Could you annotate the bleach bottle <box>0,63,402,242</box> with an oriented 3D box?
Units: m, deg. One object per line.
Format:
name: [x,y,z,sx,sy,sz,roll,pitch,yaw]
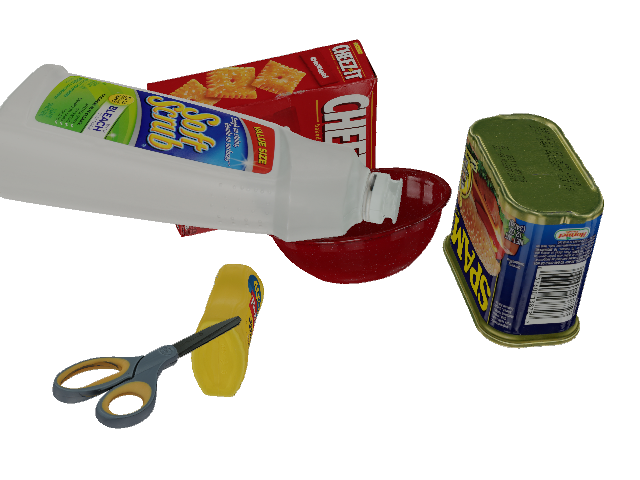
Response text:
bleach bottle: [-0.073,-0.050,0.671,0.251,0.068,0.102,10,36,9]

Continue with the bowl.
bowl: [0.032,-0.008,0.887,0.162,0.055,0.162,-10,22,4]

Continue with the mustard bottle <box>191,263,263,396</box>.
mustard bottle: [-0.097,0.081,1.172,0.058,0.096,0.191,2,28,4]

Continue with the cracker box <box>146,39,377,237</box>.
cracker box: [-0.053,-0.097,1.063,0.213,0.072,0.164,-13,-40,-9]

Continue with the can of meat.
can of meat: [0.107,-0.008,0.569,0.057,0.084,0.102,-3,37,-10]

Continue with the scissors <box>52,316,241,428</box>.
scissors: [-0.134,0.115,0.941,0.201,0.016,0.096,-13,36,-33]
